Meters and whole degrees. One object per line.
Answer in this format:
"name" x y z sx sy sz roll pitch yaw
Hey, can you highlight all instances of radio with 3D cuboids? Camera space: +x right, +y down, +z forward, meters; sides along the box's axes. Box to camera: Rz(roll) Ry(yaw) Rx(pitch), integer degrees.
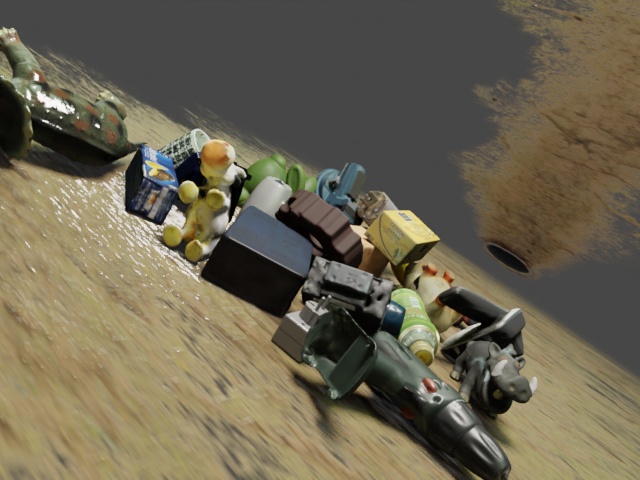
"radio" -0.084 0.024 0.814 0.131 0.073 0.230 30 14 -6

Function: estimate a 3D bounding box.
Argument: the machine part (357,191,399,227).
"machine part" 0.156 -0.039 1.242 0.079 0.079 0.243 42 -1 43

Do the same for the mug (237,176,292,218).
"mug" -0.096 -0.063 1.043 0.110 0.107 0.080 37 15 34

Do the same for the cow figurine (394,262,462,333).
"cow figurine" 0.215 0.114 1.094 0.085 0.127 0.195 24 28 -21

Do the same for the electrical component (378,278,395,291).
"electrical component" 0.089 0.090 0.979 0.102 0.078 0.045 1 55 -56

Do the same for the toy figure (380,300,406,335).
"toy figure" 0.051 0.104 0.819 0.155 0.057 0.064 16 38 11

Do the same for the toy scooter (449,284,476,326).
"toy scooter" 0.299 0.143 1.234 0.184 0.075 0.135 31 12 -13

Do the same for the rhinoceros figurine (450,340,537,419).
"rhinoceros figurine" 0.265 0.206 0.816 0.073 0.112 0.190 33 4 -1

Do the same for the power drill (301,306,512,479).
"power drill" 0.090 0.163 0.602 0.207 0.086 0.232 28 9 -36

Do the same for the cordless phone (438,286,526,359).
"cordless phone" 0.254 0.146 0.939 0.184 0.146 0.089 29 48 -26

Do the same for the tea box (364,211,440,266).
"tea box" 0.172 -0.006 1.106 0.098 0.068 0.169 46 22 16

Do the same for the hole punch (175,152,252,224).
"hole punch" -0.200 -0.097 0.940 0.092 0.115 0.142 29 9 31

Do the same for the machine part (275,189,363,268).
"machine part" -0.002 -0.003 0.956 0.179 0.056 0.179 36 -26 21

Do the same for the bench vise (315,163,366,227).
"bench vise" 0.014 -0.081 1.310 0.128 0.223 0.241 27 -18 -39

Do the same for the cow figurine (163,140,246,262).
"cow figurine" -0.150 -0.058 0.755 0.068 0.167 0.098 27 13 9

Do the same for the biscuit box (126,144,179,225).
"biscuit box" -0.272 -0.095 0.864 0.059 0.062 0.203 25 14 -28

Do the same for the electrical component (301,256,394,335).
"electrical component" 0.037 0.077 0.727 0.115 0.058 0.134 17 -24 8

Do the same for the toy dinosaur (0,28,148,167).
"toy dinosaur" -0.371 -0.169 0.792 0.404 0.131 0.192 16 36 -56

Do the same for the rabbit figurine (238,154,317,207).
"rabbit figurine" -0.079 -0.089 1.150 0.170 0.159 0.121 55 12 27
